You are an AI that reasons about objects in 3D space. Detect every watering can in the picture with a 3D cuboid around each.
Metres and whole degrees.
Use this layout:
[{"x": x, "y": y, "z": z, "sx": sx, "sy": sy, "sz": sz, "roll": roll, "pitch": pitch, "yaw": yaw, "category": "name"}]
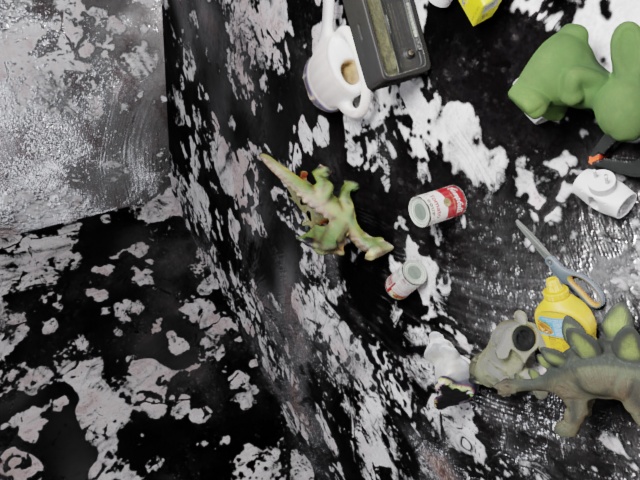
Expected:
[{"x": 0.032, "y": -0.452, "z": 1.250, "sx": 0.223, "sy": 0.105, "sz": 0.348, "roll": -18, "pitch": 90, "yaw": 64, "category": "watering can"}]

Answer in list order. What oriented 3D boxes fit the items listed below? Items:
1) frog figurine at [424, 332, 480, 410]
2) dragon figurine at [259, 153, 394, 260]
[{"x": 0.306, "y": 0.292, "z": 1.195, "sx": 0.163, "sy": 0.122, "sz": 0.135, "roll": -78, "pitch": -32, "yaw": -49, "category": "frog figurine"}, {"x": 0.004, "y": -0.067, "z": 1.327, "sx": 0.249, "sy": 0.409, "sz": 0.119, "roll": -79, "pitch": 17, "yaw": -49, "category": "dragon figurine"}]
